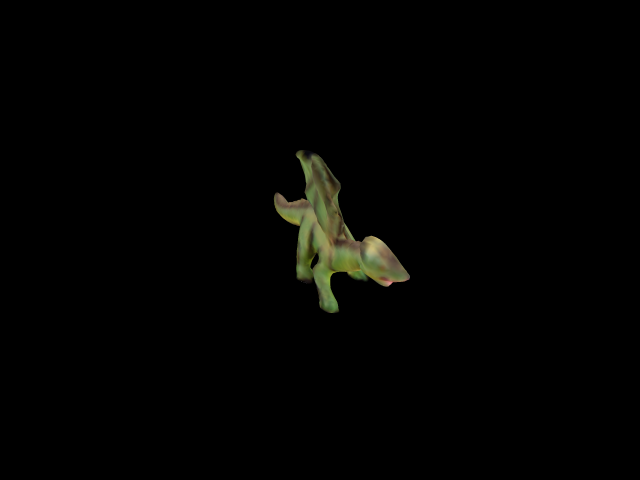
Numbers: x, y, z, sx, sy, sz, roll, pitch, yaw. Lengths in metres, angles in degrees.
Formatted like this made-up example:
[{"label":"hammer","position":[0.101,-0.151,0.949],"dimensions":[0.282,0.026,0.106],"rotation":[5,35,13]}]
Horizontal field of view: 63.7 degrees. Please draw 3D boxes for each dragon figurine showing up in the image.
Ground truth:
[{"label":"dragon figurine","position":[0.003,-0.043,0.850],"dimensions":[0.123,0.237,0.417],"rotation":[-22,47,-23]}]
